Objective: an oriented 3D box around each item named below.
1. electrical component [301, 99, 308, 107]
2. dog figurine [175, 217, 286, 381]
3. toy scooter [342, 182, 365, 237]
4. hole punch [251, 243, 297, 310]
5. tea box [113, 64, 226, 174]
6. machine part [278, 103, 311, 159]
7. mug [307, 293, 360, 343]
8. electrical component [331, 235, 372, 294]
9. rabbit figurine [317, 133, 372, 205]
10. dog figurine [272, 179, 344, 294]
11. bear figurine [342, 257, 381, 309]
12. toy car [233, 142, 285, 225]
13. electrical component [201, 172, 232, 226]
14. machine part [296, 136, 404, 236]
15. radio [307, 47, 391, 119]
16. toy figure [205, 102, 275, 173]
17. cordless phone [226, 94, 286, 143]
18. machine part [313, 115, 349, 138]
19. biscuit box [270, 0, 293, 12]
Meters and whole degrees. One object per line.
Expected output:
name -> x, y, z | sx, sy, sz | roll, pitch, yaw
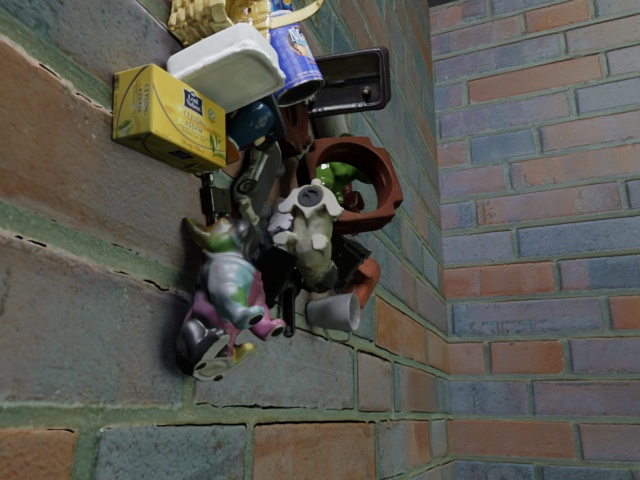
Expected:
electrical component -> -0.035, -0.338, 1.110 | 0.078, 0.045, 0.102 | 44, 40, -55
dog figurine -> -0.153, 0.069, 0.783 | 0.219, 0.191, 0.108 | 56, 9, 33
toy scooter -> 0.078, -0.079, 1.418 | 0.135, 0.075, 0.184 | 49, 36, -56
hole punch -> -0.116, 0.051, 0.909 | 0.115, 0.092, 0.142 | -62, 155, -2
tea box -> -0.204, -0.162, 0.752 | 0.169, 0.068, 0.098 | 15, 70, -65
machine part -> -0.076, -0.259, 1.113 | 0.179, 0.056, 0.179 | -8, 90, -68
mug -> 0.029, 0.170, 1.178 | 0.081, 0.107, 0.109 | -27, 114, -65
electrical component -> 0.026, 0.033, 1.177 | 0.115, 0.134, 0.058 | -56, 168, 16
rabbit figurine -> 0.072, -0.167, 1.295 | 0.121, 0.170, 0.159 | 49, 40, -56
dog figurine -> -0.006, -0.002, 1.043 | 0.172, 0.121, 0.190 | -64, 158, -22
bear figurine -> 0.052, 0.057, 1.289 | 0.195, 0.120, 0.132 | 34, 93, -30
toy car -> -0.112, -0.111, 0.984 | 0.073, 0.056, 0.202 | 70, 26, -44
electrical component -> -0.167, -0.063, 0.875 | 0.063, 0.021, 0.094 | -9, 91, -68
machine part -> 0.061, -0.115, 1.145 | 0.087, 0.201, 0.201 | 128, -50, -61
radio -> 0.042, -0.348, 1.202 | 0.073, 0.230, 0.131 | -53, 137, -59
toy figure -> -0.140, -0.161, 0.873 | 0.154, 0.064, 0.057 | -44, 152, -15
cordless phone -> -0.123, -0.267, 0.988 | 0.184, 0.089, 0.146 | -98, 168, -54
machine part -> 0.015, -0.319, 1.325 | 0.079, 0.079, 0.242 | -64, 140, -53
biscuit box -> -0.095, -0.482, 1.120 | 0.063, 0.059, 0.202 | -30, 111, -66
